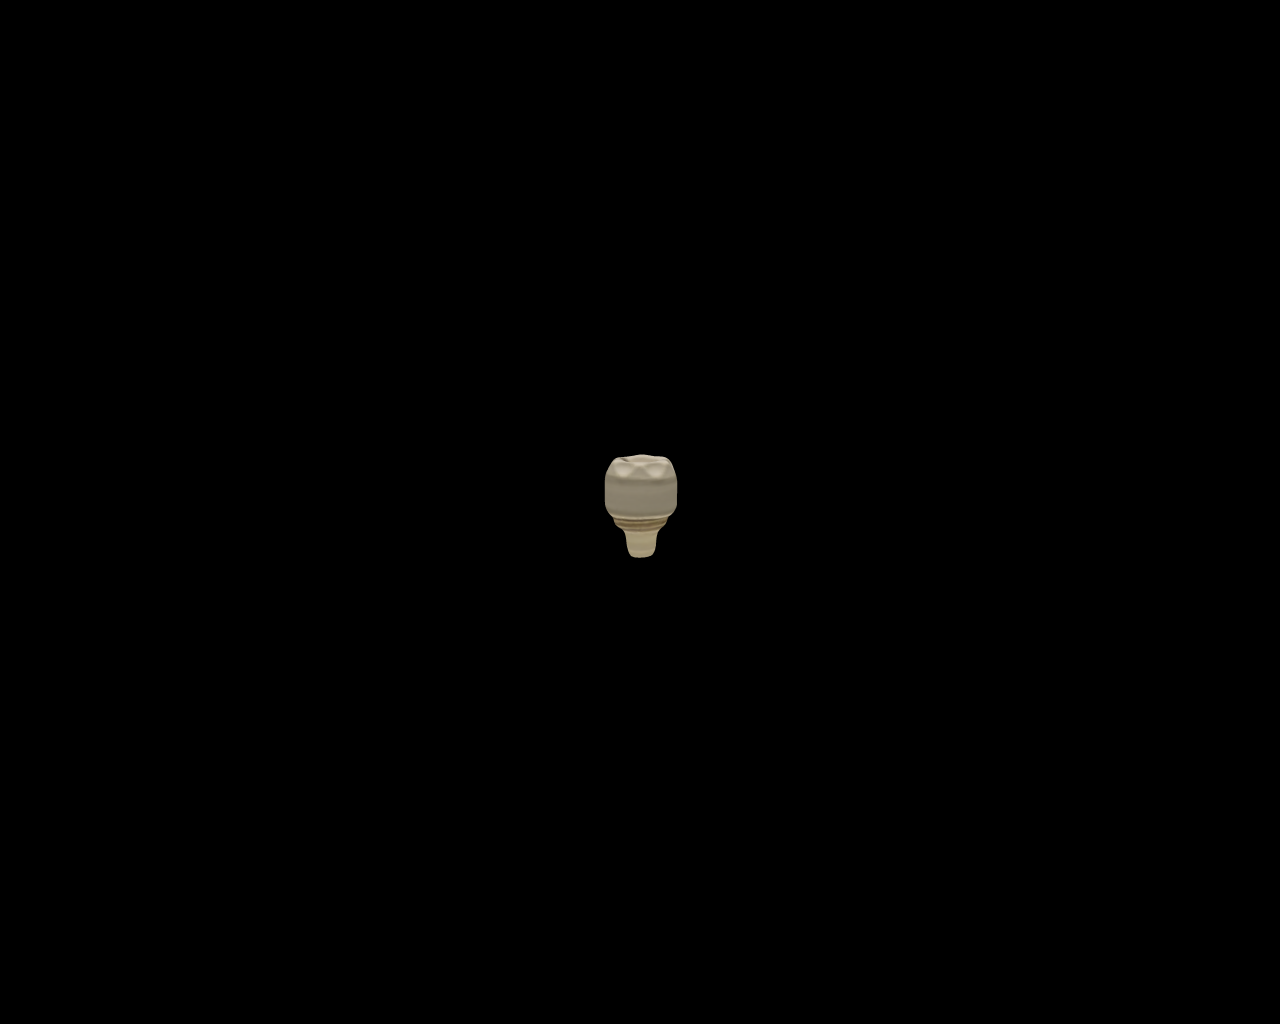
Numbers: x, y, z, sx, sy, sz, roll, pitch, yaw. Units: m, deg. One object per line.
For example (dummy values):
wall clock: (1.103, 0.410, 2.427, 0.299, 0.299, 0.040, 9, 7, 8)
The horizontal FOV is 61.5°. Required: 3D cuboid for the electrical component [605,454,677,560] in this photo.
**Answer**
electrical component: (0.001, -0.003, 0.650, 0.043, 0.062, 0.043, 0, 12, 0)
